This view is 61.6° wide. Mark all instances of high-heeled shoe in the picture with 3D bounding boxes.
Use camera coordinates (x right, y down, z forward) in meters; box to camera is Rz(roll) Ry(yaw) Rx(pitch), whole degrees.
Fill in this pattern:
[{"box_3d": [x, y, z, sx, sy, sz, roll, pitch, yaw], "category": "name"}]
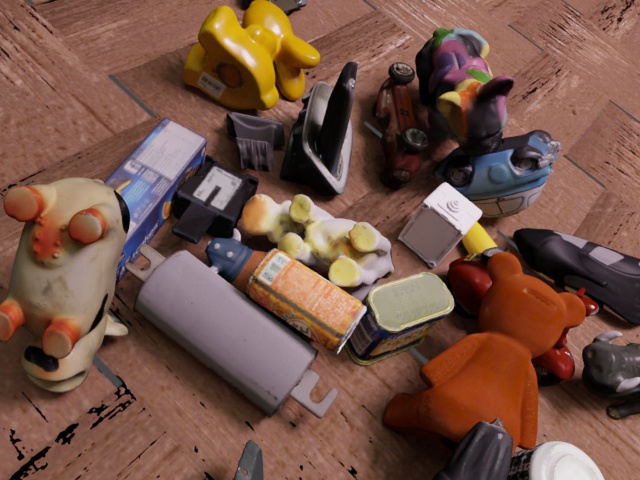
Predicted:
[{"box_3d": [0.383, 0.042, 0.742, 0.248, 0.086, 0.145, 14, 17, -33], "category": "high-heeled shoe"}]

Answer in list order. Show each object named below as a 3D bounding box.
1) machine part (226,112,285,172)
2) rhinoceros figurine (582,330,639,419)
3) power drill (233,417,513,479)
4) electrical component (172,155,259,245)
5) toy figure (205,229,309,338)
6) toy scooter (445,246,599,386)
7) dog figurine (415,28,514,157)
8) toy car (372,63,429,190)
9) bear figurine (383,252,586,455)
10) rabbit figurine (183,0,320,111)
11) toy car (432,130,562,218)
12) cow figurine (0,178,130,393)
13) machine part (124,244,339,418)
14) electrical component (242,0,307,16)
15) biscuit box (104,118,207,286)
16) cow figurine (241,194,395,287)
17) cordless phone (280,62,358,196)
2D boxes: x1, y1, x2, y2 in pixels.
[{"box_3d": [-0.081, -0.128, 0.673, 0.084, 0.039, 0.139, 17, 27, -14], "category": "machine part"}, {"box_3d": [0.375, 0.156, 0.615, 0.190, 0.112, 0.073, 13, 56, -21], "category": "rhinoceros figurine"}, {"box_3d": [0.027, 0.227, 0.425, 0.207, 0.086, 0.232, 18, 83, -2], "category": "power drill"}, {"box_3d": [-0.125, -0.034, 0.608, 0.075, 0.047, 0.119, 23, 53, -3], "category": "electrical component"}, {"box_3d": [-0.055, 0.049, 0.571, 0.155, 0.057, 0.064, 31, 41, 9], "category": "toy figure"}, {"box_3d": [0.231, 0.072, 0.606, 0.075, 0.135, 0.184, -31, 70, -33], "category": "toy scooter"}, {"box_3d": [0.189, -0.203, 0.706, 0.109, 0.219, 0.191, -12, 94, 11], "category": "dog figurine"}, {"box_3d": [0.105, -0.164, 0.752, 0.053, 0.089, 0.202, 5, 55, -11], "category": "toy car"}, {"box_3d": [0.165, 0.121, 0.533, 0.120, 0.132, 0.196, 31, 63, 4], "category": "bear figurine"}, {"box_3d": [-0.081, -0.266, 0.738, 0.162, 0.122, 0.173, 25, 52, -8], "category": "rabbit figurine"}, {"box_3d": [0.245, -0.084, 0.734, 0.109, 0.162, 0.102, -45, 123, -47], "category": "toy car"}, {"box_3d": [-0.210, 0.041, 0.450, 0.085, 0.194, 0.127, 17, 18, -2], "category": "cow figurine"}, {"box_3d": [-0.090, 0.088, 0.518, 0.243, 0.079, 0.079, 37, 53, 6], "category": "machine part"}, {"box_3d": [-0.079, -0.399, 0.881, 0.102, 0.045, 0.078, -42, 106, -33], "category": "electrical component"}, {"box_3d": [-0.196, -0.042, 0.580, 0.059, 0.062, 0.203, 27, 53, -1], "category": "biscuit box"}, {"box_3d": [-0.001, -0.004, 0.582, 0.168, 0.098, 0.068, 25, 93, 28], "category": "cow figurine"}, {"box_3d": [0.015, -0.158, 0.658, 0.089, 0.184, 0.146, 14, 54, -5], "category": "cordless phone"}]
